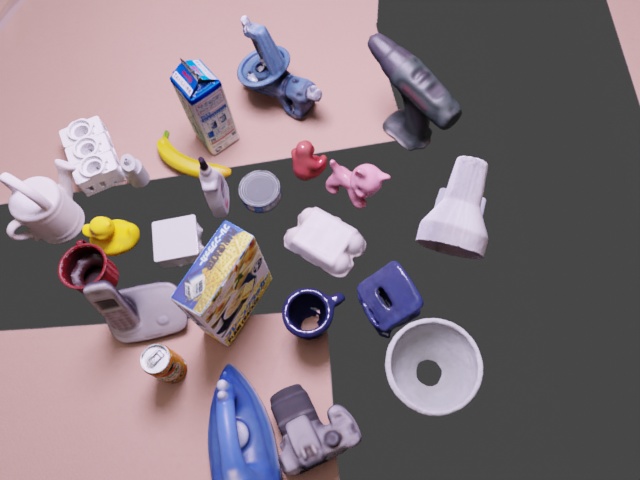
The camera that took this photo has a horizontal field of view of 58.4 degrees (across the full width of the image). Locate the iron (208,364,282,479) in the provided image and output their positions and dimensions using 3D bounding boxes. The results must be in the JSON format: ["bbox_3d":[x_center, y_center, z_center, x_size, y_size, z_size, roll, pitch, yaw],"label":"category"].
[{"bbox_3d":[-0.144,0.319,0.950,0.118,0.141,0.258,-14,67,-2],"label":"iron"}]

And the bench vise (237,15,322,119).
[{"bbox_3d":[-0.086,-0.370,1.199,0.207,0.220,0.121,13,68,9],"label":"bench vise"}]

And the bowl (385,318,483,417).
[{"bbox_3d":[0.196,0.226,1.004,0.167,0.075,0.167,-1,67,3],"label":"bowl"}]

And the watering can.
[{"bbox_3d":[-0.546,-0.081,1.118,0.100,0.194,0.173,9,68,8],"label":"watering can"}]

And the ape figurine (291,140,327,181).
[{"bbox_3d":[-0.028,-0.171,1.180,0.077,0.092,0.076,36,74,17],"label":"ape figurine"}]

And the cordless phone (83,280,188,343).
[{"bbox_3d":[-0.327,0.113,1.026,0.147,0.185,0.094,-15,66,-2],"label":"cordless phone"}]

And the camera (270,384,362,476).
[{"bbox_3d":[-0.018,0.309,0.968,0.143,0.101,0.136,-25,67,-7],"label":"camera"}]

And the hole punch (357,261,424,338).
[{"bbox_3d":[0.127,0.109,1.050,0.101,0.091,0.108,-28,68,-8],"label":"hole punch"}]

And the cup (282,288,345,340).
[{"bbox_3d":[-0.007,0.137,1.044,0.118,0.095,0.091,-26,68,-7],"label":"cup"}]

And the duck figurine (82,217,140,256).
[{"bbox_3d":[-0.419,-0.017,1.141,0.104,0.086,0.077,-4,66,2],"label":"duck figurine"}]

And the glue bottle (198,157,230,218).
[{"bbox_3d":[-0.212,-0.112,1.122,0.037,0.173,0.078,-8,66,1],"label":"glue bottle"}]

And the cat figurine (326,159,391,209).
[{"bbox_3d":[0.073,-0.123,1.139,0.127,0.118,0.067,28,71,15],"label":"cat figurine"}]

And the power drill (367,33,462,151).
[{"bbox_3d":[0.179,-0.282,1.151,0.076,0.208,0.229,-42,70,-13],"label":"power drill"}]

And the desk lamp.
[{"bbox_3d":[0.248,-0.044,1.041,0.117,0.214,0.203,15,68,10],"label":"desk lamp"}]

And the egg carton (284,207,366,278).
[{"bbox_3d":[0.010,0.004,1.114,0.150,0.069,0.107,29,72,15],"label":"egg carton"}]
